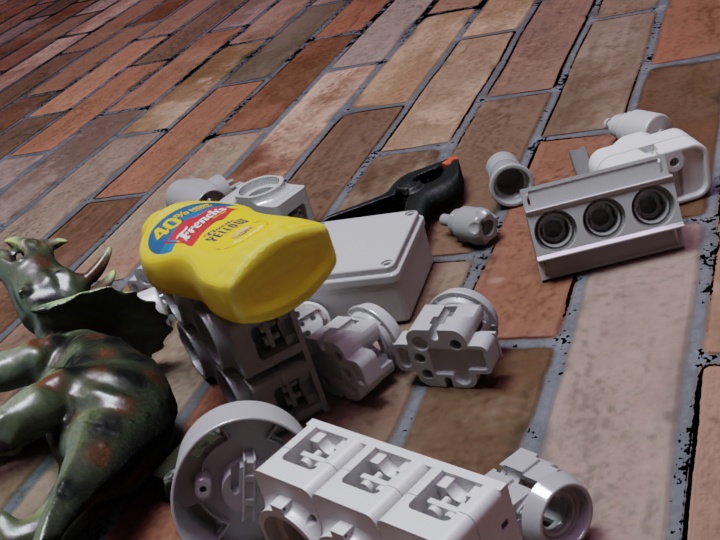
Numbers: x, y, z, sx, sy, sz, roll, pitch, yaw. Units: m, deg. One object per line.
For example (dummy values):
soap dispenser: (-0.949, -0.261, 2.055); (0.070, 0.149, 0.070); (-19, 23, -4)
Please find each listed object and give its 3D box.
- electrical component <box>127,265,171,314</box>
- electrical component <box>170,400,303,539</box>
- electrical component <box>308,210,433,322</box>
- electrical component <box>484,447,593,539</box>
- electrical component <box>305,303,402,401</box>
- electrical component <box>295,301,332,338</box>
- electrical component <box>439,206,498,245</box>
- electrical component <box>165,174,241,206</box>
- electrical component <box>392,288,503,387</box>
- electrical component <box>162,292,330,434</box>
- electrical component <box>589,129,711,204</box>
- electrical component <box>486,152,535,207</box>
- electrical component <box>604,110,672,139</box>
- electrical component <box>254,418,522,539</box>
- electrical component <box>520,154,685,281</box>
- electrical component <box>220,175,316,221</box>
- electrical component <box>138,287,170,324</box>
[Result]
electrical component: (-0.180, 0.005, 1.057); (0.078, 0.058, 0.057); (-1, 33, 30)
electrical component: (-0.073, 0.137, 0.697); (0.099, 0.099, 0.064); (-19, 20, -4)
electrical component: (0.000, 0.000, 0.958); (0.109, 0.056, 0.108); (-6, 28, 21)
electrical component: (0.104, 0.139, 0.641); (0.066, 0.048, 0.055); (-31, 22, -25)
electrical component: (-0.002, 0.062, 0.839); (0.057, 0.058, 0.078); (-36, 26, -32)
electrical component: (-0.045, 0.046, 0.897); (0.040, 0.040, 0.046); (-16, -5, 3)
electrical component: (0.099, -0.043, 1.008); (0.035, 0.035, 0.061); (-33, 28, -29)
electrical component: (-0.173, -0.085, 1.242); (0.079, 0.043, 0.077); (-31, 30, -27)
electrical component: (0.072, 0.050, 0.818); (0.078, 0.058, 0.057); (-1, 33, 30)
electrical component: (-0.104, 0.048, 0.874); (0.060, 0.105, 0.186); (-26, 28, -18)
electrical component: (0.260, -0.089, 0.974); (0.095, 0.053, 0.059); (-16, 26, -2)
electrical component: (0.146, -0.093, 1.070); (0.044, 0.044, 0.065); (-15, 22, 4)
electrical component: (0.278, -0.141, 1.082); (0.040, 0.040, 0.078); (-29, 29, -22)
electrical component: (0.015, 0.154, 0.614); (0.150, 0.089, 0.062); (11, 38, 43)
electrical component: (0.204, -0.045, 0.912); (0.121, 0.078, 0.063); (-14, 5, 7)
electrical component: (-0.099, -0.064, 1.143); (0.089, 0.055, 0.050); (8, 36, 41)
electrical component: (-0.217, 0.046, 1.019); (0.078, 0.040, 0.040); (-22, 27, -10)
